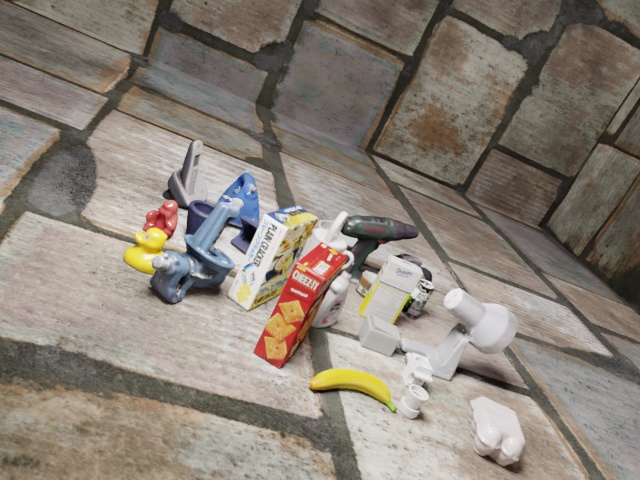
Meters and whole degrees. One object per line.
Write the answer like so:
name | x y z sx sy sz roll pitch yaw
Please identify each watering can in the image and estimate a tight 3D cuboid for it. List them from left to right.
watering can | 0.013 0.006 1.517 0.173 0.194 0.101 23 21 -11

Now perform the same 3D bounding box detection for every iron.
iron | -0.222 -0.132 1.631 0.119 0.141 0.257 18 22 -22

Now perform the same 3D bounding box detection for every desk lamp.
desk lamp | 0.331 0.224 1.360 0.204 0.213 0.117 20 21 -18

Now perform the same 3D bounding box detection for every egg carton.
egg carton | 0.364 0.396 1.195 0.107 0.069 0.150 26 20 -4

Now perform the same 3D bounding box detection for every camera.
camera | 0.285 0.107 1.744 0.137 0.101 0.143 16 23 -27

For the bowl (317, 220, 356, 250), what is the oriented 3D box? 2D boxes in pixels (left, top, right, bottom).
bowl | 0.056 0.011 1.728 0.167 0.074 0.167 24 21 -9

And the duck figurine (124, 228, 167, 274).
duck figurine | -0.347 0.018 1.197 0.105 0.086 0.077 22 21 -14

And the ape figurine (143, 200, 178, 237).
ape figurine | -0.362 -0.053 1.342 0.077 0.092 0.076 40 24 32

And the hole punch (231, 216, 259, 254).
hole punch | -0.162 -0.012 1.491 0.108 0.091 0.101 35 22 19

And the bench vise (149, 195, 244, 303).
bench vise | -0.230 0.020 1.145 0.121 0.219 0.208 30 20 7

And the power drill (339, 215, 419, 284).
power drill | 0.143 0.023 1.617 0.230 0.208 0.075 17 23 -26

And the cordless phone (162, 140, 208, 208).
cordless phone | -0.339 -0.188 1.557 0.094 0.185 0.148 28 20 2

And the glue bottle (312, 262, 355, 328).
glue bottle | 0.037 0.122 1.299 0.037 0.173 0.078 38 23 28

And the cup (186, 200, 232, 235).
cup | -0.278 -0.036 1.400 0.118 0.095 0.091 8 28 -42
